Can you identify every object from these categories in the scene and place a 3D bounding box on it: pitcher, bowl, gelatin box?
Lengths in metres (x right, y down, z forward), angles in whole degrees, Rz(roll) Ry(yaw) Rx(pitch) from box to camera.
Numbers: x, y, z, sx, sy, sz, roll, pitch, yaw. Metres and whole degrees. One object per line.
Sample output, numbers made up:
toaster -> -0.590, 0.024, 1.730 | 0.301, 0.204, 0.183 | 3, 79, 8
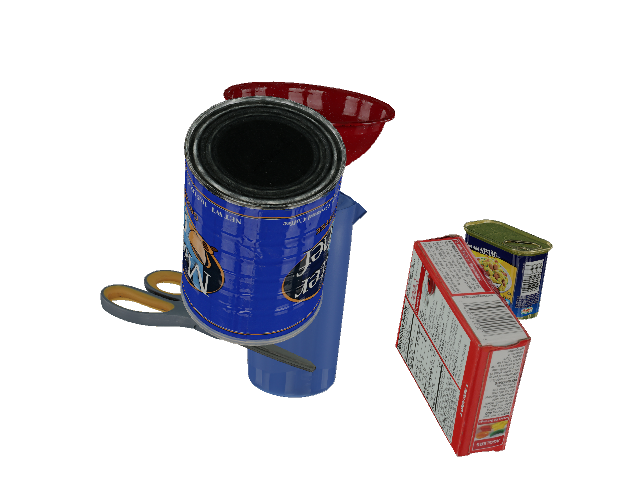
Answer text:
pitcher -> -0.040, 0.059, 1.271 | 0.149, 0.243, 0.144 | 10, 18, 23
bowl -> -0.013, -0.106, 1.003 | 0.162, 0.055, 0.162 | 6, 20, -2
gelatin box -> 0.070, 0.051, 0.539 | 0.030, 0.073, 0.089 | -6, 36, -16

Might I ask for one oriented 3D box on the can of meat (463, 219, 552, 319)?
can of meat -> 0.203, 0.033, 1.188 | 0.057, 0.084, 0.102 | -10, 24, -36

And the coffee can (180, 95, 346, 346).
coffee can -> -0.042, -0.011, 0.718 | 0.102, 0.103, 0.140 | 0, -42, -9

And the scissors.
scissors -> -0.086, 0.063, 0.897 | 0.202, 0.016, 0.096 | 13, 25, 14
